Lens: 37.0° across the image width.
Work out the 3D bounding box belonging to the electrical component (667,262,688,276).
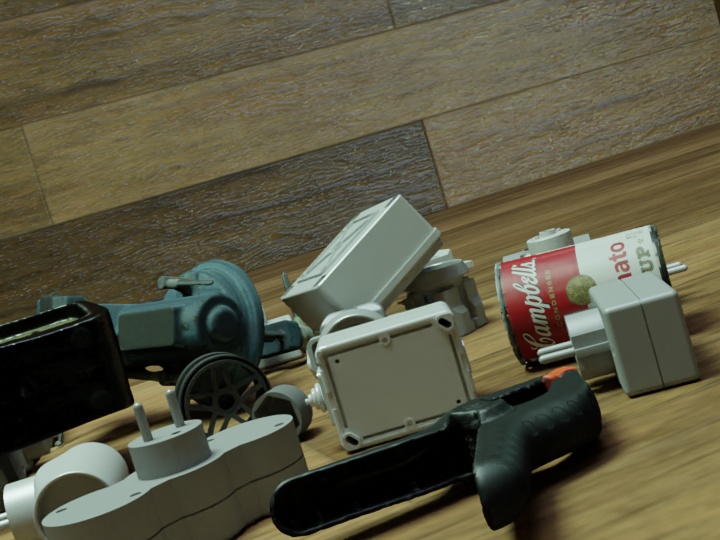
[{"bbox_3d":[0.189,0.008,0.753,0.079,0.044,0.077,-17,5,6],"label":"electrical component"}]

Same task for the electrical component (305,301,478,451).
[{"bbox_3d":[0.015,0.061,0.626,0.096,0.061,0.061,-17,5,2],"label":"electrical component"}]

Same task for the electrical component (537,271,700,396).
[{"bbox_3d":[0.133,0.037,0.581,0.076,0.047,0.083,-16,5,8],"label":"electrical component"}]

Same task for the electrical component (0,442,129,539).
[{"bbox_3d":[-0.167,0.128,0.585,0.079,0.044,0.077,-17,4,-7],"label":"electrical component"}]

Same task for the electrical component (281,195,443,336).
[{"bbox_3d":[0.000,0.000,0.886,0.108,0.056,0.109,-48,10,-18],"label":"electrical component"}]

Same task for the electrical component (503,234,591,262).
[{"bbox_3d":[0.164,0.001,0.918,0.077,0.044,0.079,-16,5,12],"label":"electrical component"}]

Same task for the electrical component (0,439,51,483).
[{"bbox_3d":[-0.266,0.132,0.842,0.074,0.052,0.138,-17,5,-9],"label":"electrical component"}]

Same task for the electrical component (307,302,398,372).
[{"bbox_3d":[0.000,0.055,0.786,0.078,0.058,0.057,-16,2,2],"label":"electrical component"}]

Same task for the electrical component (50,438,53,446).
[{"bbox_3d":[-0.315,0.134,0.941,0.096,0.061,0.062,-18,5,-14],"label":"electrical component"}]

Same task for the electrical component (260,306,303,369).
[{"bbox_3d":[-0.106,0.056,1.026,0.083,0.075,0.047,-17,5,-5],"label":"electrical component"}]

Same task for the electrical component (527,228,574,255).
[{"bbox_3d":[0.154,0.001,0.830,0.044,0.065,0.044,-17,5,2],"label":"electrical component"}]

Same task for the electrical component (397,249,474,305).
[{"bbox_3d":[0.061,0.019,0.959,0.081,0.063,0.042,-18,4,-20],"label":"electrical component"}]

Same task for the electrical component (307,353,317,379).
[{"bbox_3d":[-0.009,0.065,0.833,0.061,0.035,0.035,-12,6,23],"label":"electrical component"}]

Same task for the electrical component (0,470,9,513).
[{"bbox_3d":[-0.266,0.149,0.717,0.040,0.040,0.078,-21,6,-43],"label":"electrical component"}]

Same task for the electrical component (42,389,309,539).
[{"bbox_3d":[-0.089,0.095,0.518,0.138,0.073,0.052,-21,6,-42],"label":"electrical component"}]

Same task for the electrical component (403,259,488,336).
[{"bbox_3d":[0.068,0.025,0.896,0.058,0.057,0.078,-13,6,38],"label":"electrical component"}]
